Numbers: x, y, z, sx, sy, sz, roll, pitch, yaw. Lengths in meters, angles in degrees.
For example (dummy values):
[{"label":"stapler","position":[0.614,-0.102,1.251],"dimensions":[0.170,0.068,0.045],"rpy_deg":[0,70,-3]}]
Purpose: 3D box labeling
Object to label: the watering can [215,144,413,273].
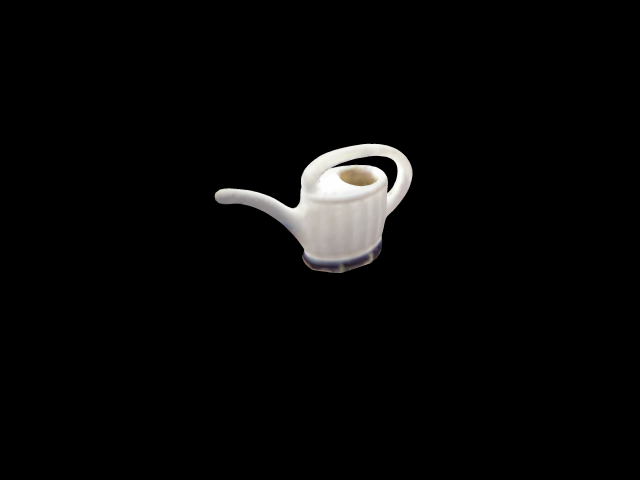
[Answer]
[{"label":"watering can","position":[0.003,-0.043,0.850],"dimensions":[0.350,0.219,0.106],"rpy_deg":[-17,38,-22]}]
